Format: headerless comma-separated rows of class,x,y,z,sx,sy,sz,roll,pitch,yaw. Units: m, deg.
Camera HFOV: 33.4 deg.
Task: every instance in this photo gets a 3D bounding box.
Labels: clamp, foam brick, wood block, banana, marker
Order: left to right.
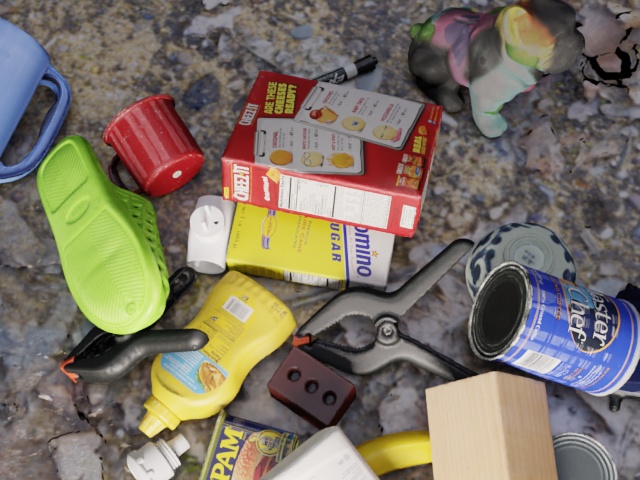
clamp,-0.193,0.094,1.126,0.171,0.039,0.120,-21,34,12
foam brick,-0.008,0.157,1.105,0.078,0.051,0.053,31,73,13
marker,0.012,-0.190,1.258,0.121,0.020,0.020,-23,70,-8
banana,0.046,0.243,1.081,0.197,0.037,0.069,-36,90,-11
clamp,0.078,0.101,1.119,0.210,0.036,0.164,-15,93,6
wood block,0.171,0.241,1.030,0.091,0.090,0.206,-23,62,39

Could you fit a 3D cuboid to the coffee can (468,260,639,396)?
coffee can,0.235,0.089,1.070,0.140,0.103,0.103,19,67,-21

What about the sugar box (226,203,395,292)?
sugar box,-0.008,0.001,1.169,0.176,0.048,0.093,8,69,6

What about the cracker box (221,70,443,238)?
cracker box,0.016,-0.095,1.167,0.214,0.072,0.164,11,45,7

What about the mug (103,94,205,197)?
mug,-0.191,-0.096,1.196,0.117,0.093,0.081,-39,75,19

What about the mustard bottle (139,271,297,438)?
mustard bottle,-0.118,0.128,1.114,0.096,0.058,0.191,33,73,28

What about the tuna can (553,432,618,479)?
tuna can,0.253,0.239,1.075,0.086,0.034,0.086,-1,69,1

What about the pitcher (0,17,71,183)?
pitcher,-0.397,-0.124,1.193,0.149,0.145,0.242,12,72,23

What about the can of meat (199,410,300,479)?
can of meat,-0.073,0.233,1.075,0.084,0.057,0.102,15,70,4

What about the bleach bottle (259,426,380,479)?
bleach bottle,0.050,0.306,1.017,0.102,0.068,0.251,-35,88,-22
